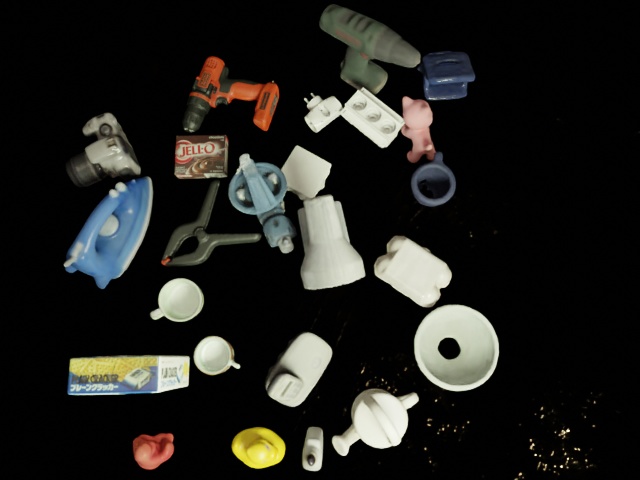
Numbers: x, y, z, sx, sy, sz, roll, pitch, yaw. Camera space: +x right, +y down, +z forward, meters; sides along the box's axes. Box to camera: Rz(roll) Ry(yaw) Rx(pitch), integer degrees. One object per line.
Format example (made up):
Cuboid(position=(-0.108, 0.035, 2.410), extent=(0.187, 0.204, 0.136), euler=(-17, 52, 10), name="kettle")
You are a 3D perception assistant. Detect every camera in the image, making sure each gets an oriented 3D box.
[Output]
Cuboid(position=(-0.477, -0.184, 1.224), extent=(0.137, 0.101, 0.143), euler=(-26, 79, -4), name="camera")

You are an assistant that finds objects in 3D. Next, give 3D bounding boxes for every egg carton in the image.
Cuboid(position=(0.193, 0.064, 1.185), extent=(0.150, 0.069, 0.107), euler=(33, 81, 7), name="egg carton")

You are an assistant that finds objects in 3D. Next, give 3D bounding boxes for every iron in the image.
Cuboid(position=(-0.434, -0.037, 1.174), extent=(0.118, 0.141, 0.258), euler=(25, 80, 6), name="iron")

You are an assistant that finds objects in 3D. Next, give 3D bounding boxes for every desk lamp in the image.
Cuboid(position=(0.010, 0.004, 1.125), extent=(0.118, 0.213, 0.203), euler=(-12, 79, -2), name="desk lamp")

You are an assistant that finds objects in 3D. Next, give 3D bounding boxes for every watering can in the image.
Cuboid(position=(0.107, 0.340, 1.067), extent=(0.101, 0.194, 0.173), euler=(37, 81, 8), name="watering can")

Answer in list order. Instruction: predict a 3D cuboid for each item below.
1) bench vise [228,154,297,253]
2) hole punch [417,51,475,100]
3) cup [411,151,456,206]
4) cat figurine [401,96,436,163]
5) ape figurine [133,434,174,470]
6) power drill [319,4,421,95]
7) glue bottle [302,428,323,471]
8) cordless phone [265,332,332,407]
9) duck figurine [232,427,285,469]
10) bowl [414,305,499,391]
Cuboid(position=(-0.101, -0.084, 1.141), extent=(0.121, 0.220, 0.207), euler=(-44, 81, -7), name="bench vise")
Cuboid(position=(0.277, -0.372, 1.261), extent=(0.108, 0.091, 0.101), euler=(-5, 79, 0), name="hole punch")
Cuboid(position=(0.234, -0.121, 1.209), extent=(0.091, 0.095, 0.118), euler=(11, 79, 3), name="cup")
Cuboid(position=(0.214, -0.242, 1.222), extent=(0.067, 0.118, 0.128), euler=(-14, 79, -2), name="cat figurine")
Cuboid(position=(-0.330, 0.409, 1.109), extent=(0.077, 0.092, 0.076), euler=(31, 81, 7), name="ape figurine")
Cuboid(position=(0.103, -0.393, 1.207), extent=(0.229, 0.208, 0.076), euler=(34, 81, 7), name="power drill")
Cuboid(position=(-0.014, 0.398, 1.067), extent=(0.037, 0.173, 0.078), euler=(3, 79, 2), name="glue bottle")
Cuboid(position=(-0.045, 0.246, 1.092), extent=(0.094, 0.185, 0.148), euler=(31, 81, 7), name="cordless phone")
Cuboid(position=(-0.122, 0.407, 1.111), extent=(0.104, 0.086, 0.077), euler=(11, 79, 3), name="duck figurine")
Cuboid(position=(0.267, 0.216, 1.152), extent=(0.167, 0.075, 0.167), euler=(0, 79, 1), name="bowl")
